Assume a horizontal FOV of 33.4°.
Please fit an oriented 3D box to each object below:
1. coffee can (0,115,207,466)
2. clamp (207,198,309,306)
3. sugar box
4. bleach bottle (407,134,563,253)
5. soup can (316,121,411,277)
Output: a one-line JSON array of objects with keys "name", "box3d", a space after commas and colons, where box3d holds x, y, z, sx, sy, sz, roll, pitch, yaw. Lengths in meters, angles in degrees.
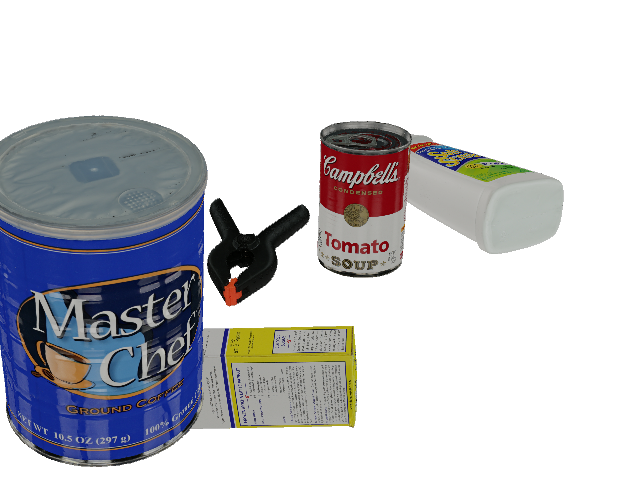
[{"name": "coffee can", "box3d": [-0.108, 0.024, 0.522, 0.103, 0.140, 0.103, 3, 33, -2]}, {"name": "clamp", "box3d": [-0.074, 0.008, 1.226, 0.120, 0.039, 0.171, -5, 42, 6]}, {"name": "sugar box", "box3d": [-0.056, 0.123, 0.956, 0.176, 0.093, 0.048, 1, 36, 5]}, {"name": "bleach bottle", "box3d": [0.117, -0.061, 1.055, 0.102, 0.068, 0.251, -11, 24, -33]}, {"name": "soup can", "box3d": [0.031, -0.032, 0.804, 0.068, 0.102, 0.068, 2, 24, -1]}]
